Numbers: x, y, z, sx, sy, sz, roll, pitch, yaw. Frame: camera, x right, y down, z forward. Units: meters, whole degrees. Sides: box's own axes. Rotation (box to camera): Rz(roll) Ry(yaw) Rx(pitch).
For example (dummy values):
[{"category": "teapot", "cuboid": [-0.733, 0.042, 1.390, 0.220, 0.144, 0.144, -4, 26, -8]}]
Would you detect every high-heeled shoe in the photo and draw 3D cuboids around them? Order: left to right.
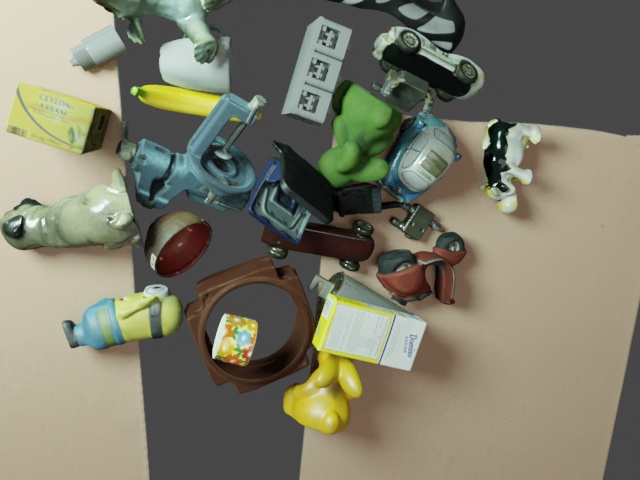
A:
[{"category": "high-heeled shoe", "cuboid": [0.119, -0.371, 0.900, 0.249, 0.086, 0.145, -2, 134, 4]}]

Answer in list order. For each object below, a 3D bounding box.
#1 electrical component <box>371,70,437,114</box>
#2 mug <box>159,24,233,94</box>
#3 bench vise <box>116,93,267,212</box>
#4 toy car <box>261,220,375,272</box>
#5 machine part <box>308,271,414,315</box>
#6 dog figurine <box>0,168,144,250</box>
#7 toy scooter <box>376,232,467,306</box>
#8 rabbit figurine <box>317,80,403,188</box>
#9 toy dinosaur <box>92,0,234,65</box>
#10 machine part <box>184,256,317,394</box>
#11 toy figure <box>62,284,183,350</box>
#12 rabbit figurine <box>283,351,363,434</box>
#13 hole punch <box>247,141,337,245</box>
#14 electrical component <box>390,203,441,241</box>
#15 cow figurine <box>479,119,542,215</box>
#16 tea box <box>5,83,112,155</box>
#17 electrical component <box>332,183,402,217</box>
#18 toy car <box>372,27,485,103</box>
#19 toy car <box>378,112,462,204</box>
[{"category": "electrical component", "cuboid": [0.145, -0.247, 0.906, 0.102, 0.078, 0.045, 25, 60, -23]}, {"category": "mug", "cuboid": [-0.188, -0.280, 0.821, 0.107, 0.081, 0.109, -1, 84, -7]}, {"category": "bench vise", "cuboid": [-0.174, -0.136, 0.807, 0.223, 0.129, 0.240, 30, 126, -25]}, {"category": "toy car", "cuboid": [-0.002, -0.003, 0.936, 0.202, 0.053, 0.089, 10, 119, -15]}, {"category": "machine part", "cuboid": [0.086, 0.128, 0.973, 0.243, 0.079, 0.079, 32, 92, -17]}, {"category": "dog figurine", "cuboid": [-0.367, -0.022, 0.781, 0.191, 0.172, 0.121, -17, 94, -18]}, {"category": "toy scooter", "cuboid": [0.195, 0.071, 0.992, 0.184, 0.075, 0.135, -18, 106, -15]}, {"category": "rabbit figurine", "cuboid": [0.063, -0.151, 0.885, 0.121, 0.159, 0.170, 22, 111, -27]}, {"category": "toy dinosaur", "cuboid": [-0.150, -0.391, 0.781, 0.405, 0.131, 0.192, -38, 65, -21]}, {"category": "machine part", "cuboid": [-0.113, 0.144, 0.920, 0.201, 0.087, 0.200, -20, 106, -8]}, {"category": "toy figure", "cuboid": [-0.314, 0.130, 0.870, 0.180, 0.082, 0.089, -19, 115, -14]}, {"category": "rabbit figurine", "cuboid": [0.012, 0.244, 0.953, 0.122, 0.162, 0.173, 17, 79, -5]}, {"category": "hole punch", "cuboid": [-0.045, -0.068, 0.840, 0.142, 0.116, 0.092, 34, 126, -27]}, {"category": "electrical component", "cuboid": [0.178, -0.031, 0.992, 0.094, 0.021, 0.063, 30, 93, -19]}, {"category": "cow figurine", "cuboid": [0.336, -0.133, 0.988, 0.098, 0.068, 0.167, 10, 95, -11]}, {"category": "tea box", "cuboid": [-0.357, -0.168, 0.750, 0.098, 0.170, 0.068, 17, 98, -19]}, {"category": "electrical component", "cuboid": [0.081, -0.072, 0.932, 0.119, 0.075, 0.047, -8, 104, -9]}, {"category": "toy car", "cuboid": [0.184, -0.296, 0.910, 0.202, 0.073, 0.056, 21, 64, -17]}, {"category": "toy car", "cuboid": [0.177, -0.141, 0.929, 0.109, 0.103, 0.161, 38, 88, -17]}]
